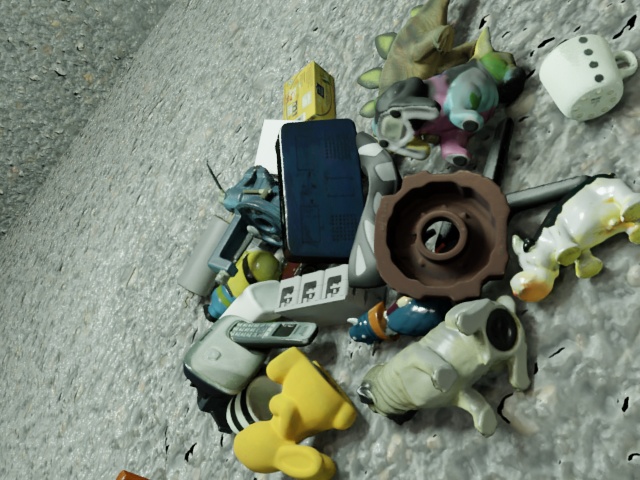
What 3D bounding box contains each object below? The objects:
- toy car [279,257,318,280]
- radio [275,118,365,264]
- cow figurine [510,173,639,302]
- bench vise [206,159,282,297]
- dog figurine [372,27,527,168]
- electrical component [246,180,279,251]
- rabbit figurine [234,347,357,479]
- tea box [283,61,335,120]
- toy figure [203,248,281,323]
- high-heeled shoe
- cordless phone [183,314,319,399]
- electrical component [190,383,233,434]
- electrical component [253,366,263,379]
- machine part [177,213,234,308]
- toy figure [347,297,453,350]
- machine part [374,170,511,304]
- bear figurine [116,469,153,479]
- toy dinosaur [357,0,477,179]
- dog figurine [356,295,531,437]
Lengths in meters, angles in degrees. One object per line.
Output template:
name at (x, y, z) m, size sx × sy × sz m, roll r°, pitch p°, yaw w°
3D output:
toy car at (-0.002, -0.003, 0.945) m, size 0.089 × 0.053 × 0.202 m, roll 15°, pitch 74°, yaw 57°
radio at (0.000, -0.076, 0.865) m, size 0.073 × 0.131 × 0.229 m, roll 130°, pitch 136°, yaw -74°
cow figurine at (0.280, -0.006, 0.615) m, size 0.167 × 0.068 × 0.098 m, roll -40°, pitch 36°, yaw 19°
bench vise at (-0.130, -0.027, 0.950) m, size 0.224 × 0.128 × 0.240 m, roll 16°, pitch 61°, yaw 27°
dog figurine at (0.191, -0.217, 0.778) m, size 0.192 × 0.108 × 0.219 m, roll 16°, pitch 56°, yaw 17°
electrical component at (-0.090, -0.044, 1.070) m, size 0.134 × 0.058 × 0.115 m, roll -59°, pitch 35°, yaw 0°
rabbit figurine at (-0.037, 0.265, 0.758) m, size 0.173 × 0.121 × 0.162 m, roll -39°, pitch 61°, yaw -5°
tea box at (-0.024, -0.284, 1.144) m, size 0.098 × 0.068 × 0.170 m, roll -27°, pitch 47°, yaw 35°
toy figure at (-0.145, 0.095, 1.023) m, size 0.180 × 0.082 × 0.089 m, roll -47°, pitch 50°, yaw 9°
high-heeled shoe at (0.065, -0.046, 0.795) m, size 0.145 × 0.086 × 0.249 m, roll -29°, pitch 57°, yaw 4°
cordless phone at (-0.099, 0.175, 0.819) m, size 0.184 × 0.088 × 0.146 m, roll -9°, pitch 21°, yaw 29°
electrical component at (-0.175, 0.278, 0.938) m, size 0.047 × 0.074 × 0.119 m, roll -57°, pitch 33°, yaw 5°
electrical component at (-0.140, 0.230, 0.929) m, size 0.078 × 0.045 × 0.102 m, roll -47°, pitch 10°, yaw 7°
machine part at (-0.238, 0.035, 1.168) m, size 0.079 × 0.079 × 0.243 m, roll 25°, pitch 87°, yaw 53°
toy figure at (0.107, 0.112, 0.739) m, size 0.154 × 0.058 × 0.064 m, roll -20°, pitch 83°, yaw 39°
machine part at (0.153, -0.002, 0.675) m, size 0.180 × 0.056 × 0.179 m, roll -5°, pitch 74°, yaw 17°
bear figurine at (-0.315, 0.512, 0.903) m, size 0.120 × 0.131 × 0.196 m, roll 12°, pitch 70°, yaw 54°
toy dinosaur at (0.166, -0.313, 0.916) m, size 0.199 × 0.105 × 0.471 m, roll 25°, pitch 87°, yaw 53°
dog figurine at (0.143, 0.144, 0.662) m, size 0.172 × 0.121 × 0.190 m, roll -38°, pitch 9°, yaw -27°
